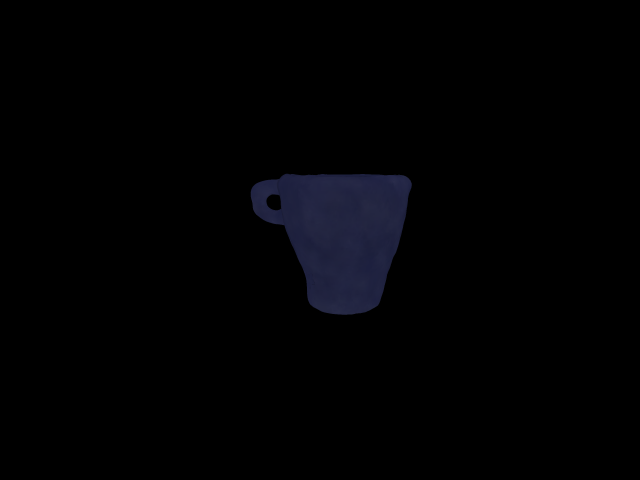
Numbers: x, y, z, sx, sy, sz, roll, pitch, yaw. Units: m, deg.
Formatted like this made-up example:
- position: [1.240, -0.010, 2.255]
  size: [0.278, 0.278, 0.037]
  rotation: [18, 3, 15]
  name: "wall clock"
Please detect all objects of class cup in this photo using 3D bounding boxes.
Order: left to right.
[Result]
- position: [0.004, 0.001, 0.400]
  size: [0.117, 0.095, 0.092]
  rotation: [3, 7, 22]
  name: "cup"
